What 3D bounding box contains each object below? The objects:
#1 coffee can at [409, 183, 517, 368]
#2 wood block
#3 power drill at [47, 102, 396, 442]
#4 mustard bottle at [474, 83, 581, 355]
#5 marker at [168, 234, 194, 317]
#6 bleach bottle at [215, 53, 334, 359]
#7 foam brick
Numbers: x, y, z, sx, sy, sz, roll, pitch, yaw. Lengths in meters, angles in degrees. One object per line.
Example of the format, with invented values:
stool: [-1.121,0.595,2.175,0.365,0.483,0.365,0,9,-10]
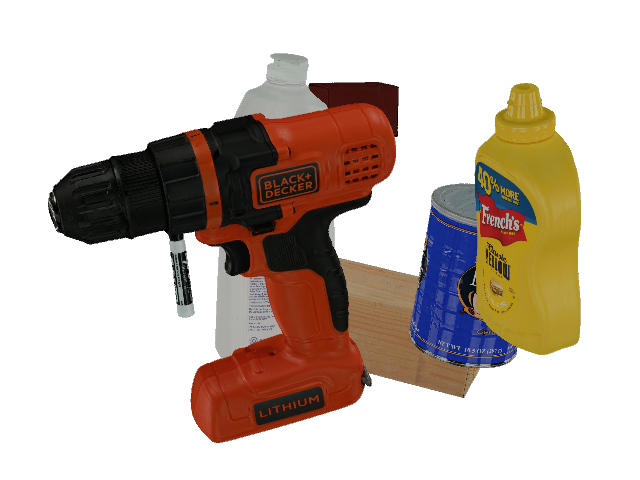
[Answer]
coffee can: [0.142,0.031,0.975,0.103,0.140,0.103,6,22,-3]
wood block: [0.070,0.088,1.146,0.206,0.091,0.090,13,21,17]
power drill: [-0.045,0.022,0.591,0.184,0.188,0.057,-13,36,-14]
mustard bottle: [0.147,-0.020,0.765,0.058,0.192,0.096,-15,29,-17]
marker: [-0.155,0.028,1.182,0.020,0.121,0.020,-4,23,1]
bleach bottle: [-0.028,-0.022,0.852,0.102,0.251,0.068,-3,21,-25]
foam brick: [0.033,-0.129,1.058,0.078,0.051,0.053,-4,14,-20]
